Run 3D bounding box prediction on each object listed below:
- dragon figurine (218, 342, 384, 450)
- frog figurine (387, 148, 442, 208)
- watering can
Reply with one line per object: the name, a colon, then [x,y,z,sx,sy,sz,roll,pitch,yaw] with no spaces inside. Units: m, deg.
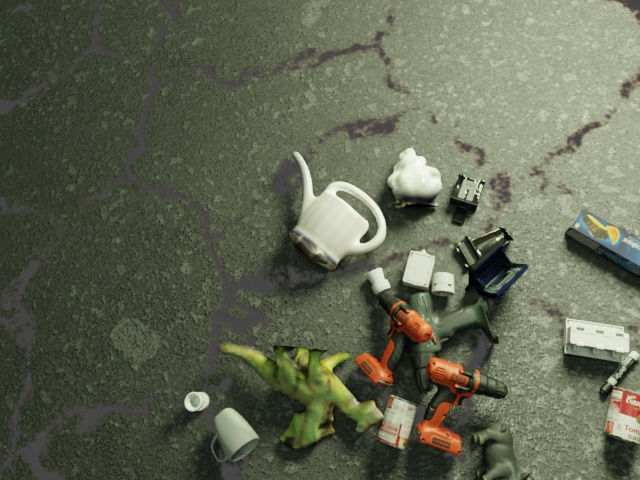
dragon figurine: [-0.053,0.372,1.223,0.410,0.121,0.245,1,80,12]
frog figurine: [0.245,-0.166,1.336,0.137,0.122,0.160,-5,83,29]
watering can: [0.004,-0.068,1.352,0.351,0.102,0.225,38,83,19]
